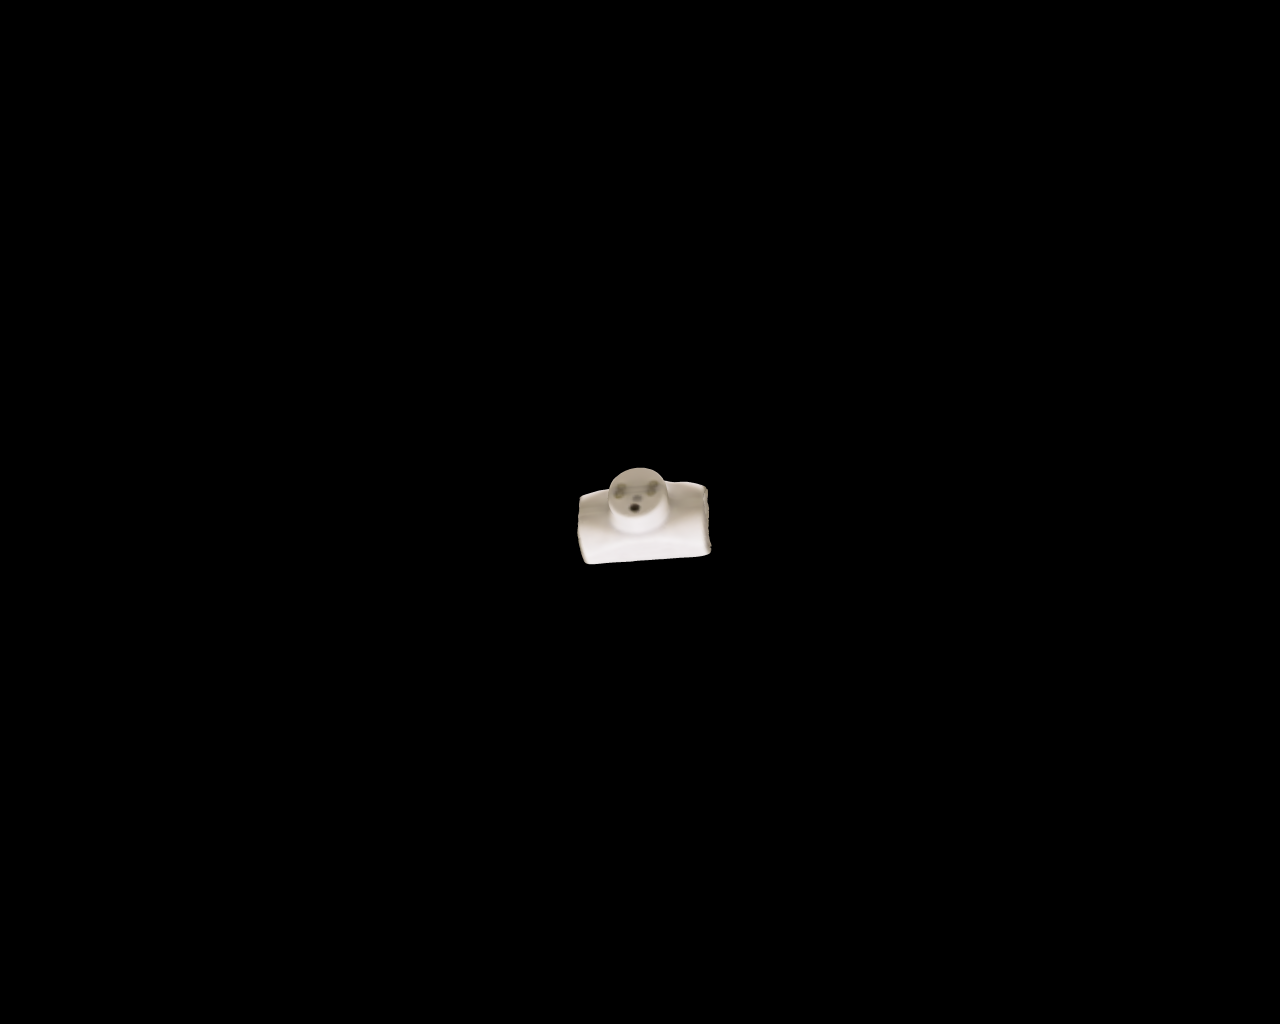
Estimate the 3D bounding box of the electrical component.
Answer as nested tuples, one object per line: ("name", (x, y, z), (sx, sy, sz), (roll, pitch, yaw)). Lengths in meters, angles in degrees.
("electrical component", (0.001, -0.003, 0.650), (0.077, 0.044, 0.079), (-5, -35, 7))
